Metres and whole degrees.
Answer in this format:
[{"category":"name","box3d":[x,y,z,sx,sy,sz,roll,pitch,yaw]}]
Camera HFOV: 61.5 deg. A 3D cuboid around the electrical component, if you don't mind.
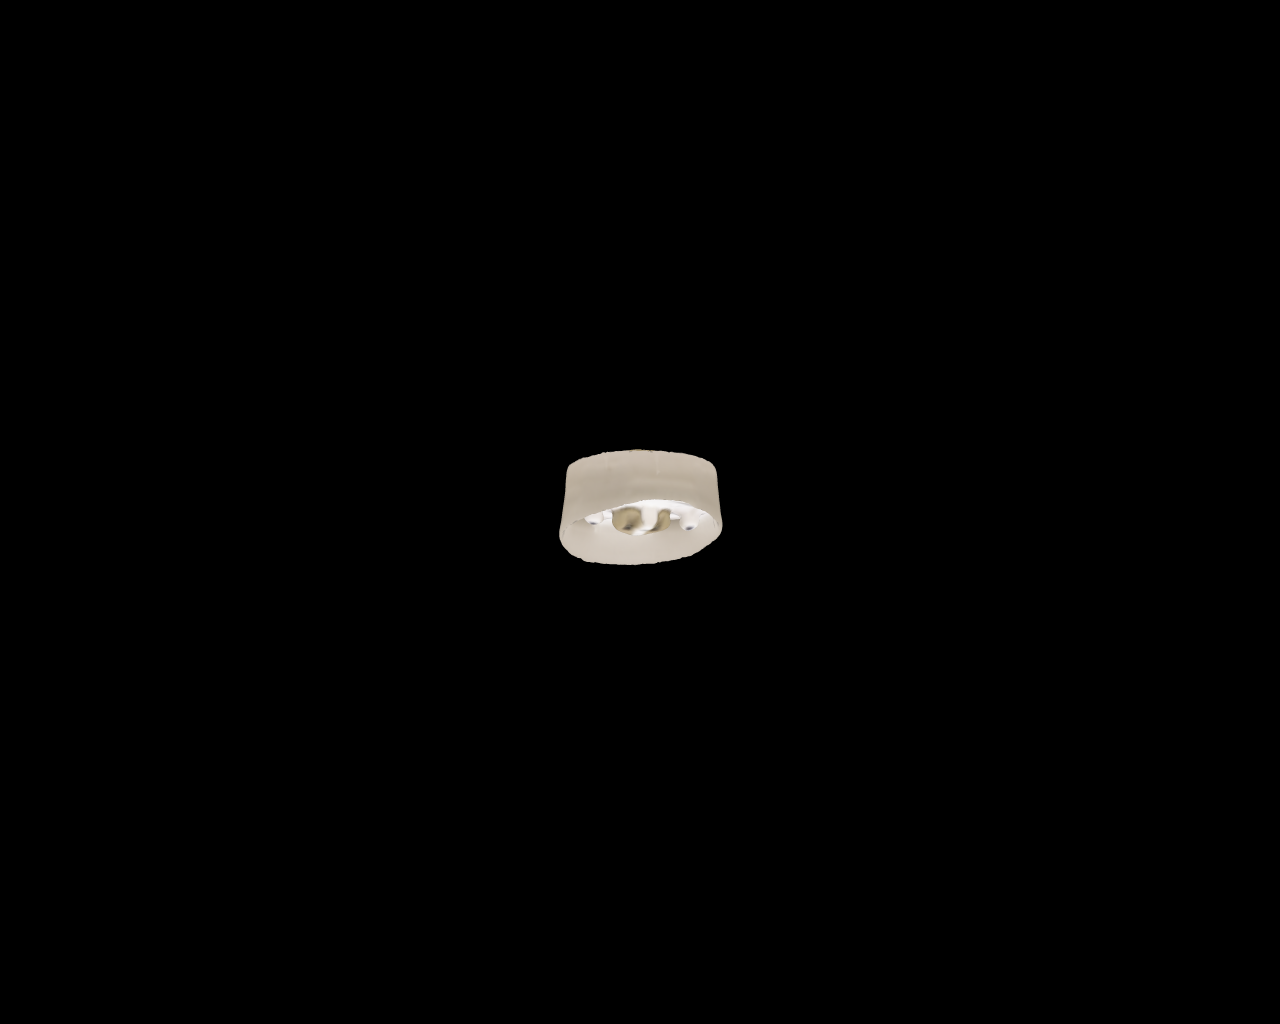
[{"category":"electrical component","box3d":[0.001,-0.003,0.650,0.099,0.064,0.099,0,-11,0]}]
